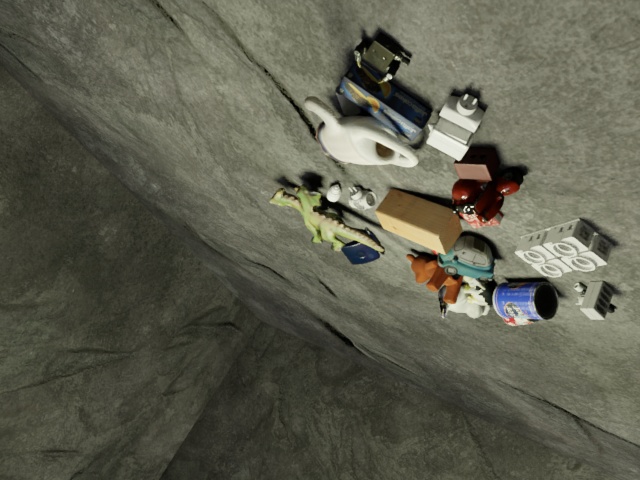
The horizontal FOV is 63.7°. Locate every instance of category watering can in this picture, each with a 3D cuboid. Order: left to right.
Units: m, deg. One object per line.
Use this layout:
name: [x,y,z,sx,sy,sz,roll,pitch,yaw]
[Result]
watering can: [0.067,-0.241,1.161,0.345,0.104,0.225,21,177,-33]

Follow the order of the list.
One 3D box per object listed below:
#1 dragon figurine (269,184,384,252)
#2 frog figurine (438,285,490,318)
dragon figurine: [0.005,-0.083,1.644,0.412,0.124,0.238,16,157,37]
frog figurine: [0.472,0.197,1.687,0.159,0.126,0.134,-10,137,6]
